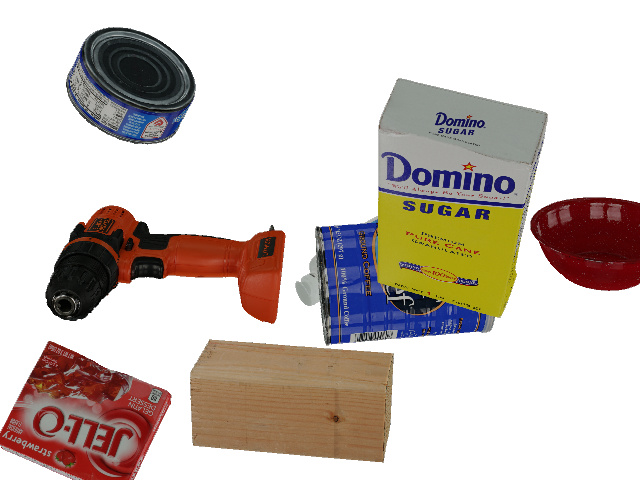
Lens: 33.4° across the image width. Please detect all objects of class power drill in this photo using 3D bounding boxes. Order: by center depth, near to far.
[{"bbox_3d":[-0.126,0.025,0.903,0.187,0.057,0.184,8,23,-1],"label":"power drill"}]

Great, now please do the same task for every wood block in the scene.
[{"bbox_3d":[-0.029,0.172,1.151,0.206,0.091,0.090,4,21,8],"label":"wood block"}]

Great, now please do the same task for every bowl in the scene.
[{"bbox_3d":[0.308,0.009,1.161,0.162,0.055,0.162,-2,27,1],"label":"bowl"}]

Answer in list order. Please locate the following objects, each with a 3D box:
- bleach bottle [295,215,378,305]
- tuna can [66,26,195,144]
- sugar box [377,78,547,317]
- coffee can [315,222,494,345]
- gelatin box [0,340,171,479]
[{"bbox_3d":[0.090,0.010,1.152,0.250,0.068,0.103,-26,43,-23],"label":"bleach bottle"},{"bbox_3d":[-0.132,-0.110,0.750,0.085,0.086,0.034,0,-39,-37],"label":"tuna can"},{"bbox_3d":[0.084,-0.021,0.677,0.093,0.048,0.176,15,-29,13],"label":"sugar box"},{"bbox_3d":[0.070,0.033,0.910,0.140,0.103,0.103,-5,0,-2],"label":"coffee can"},{"bbox_3d":[-0.151,0.116,0.689,0.089,0.073,0.030,23,-21,2],"label":"gelatin box"}]
